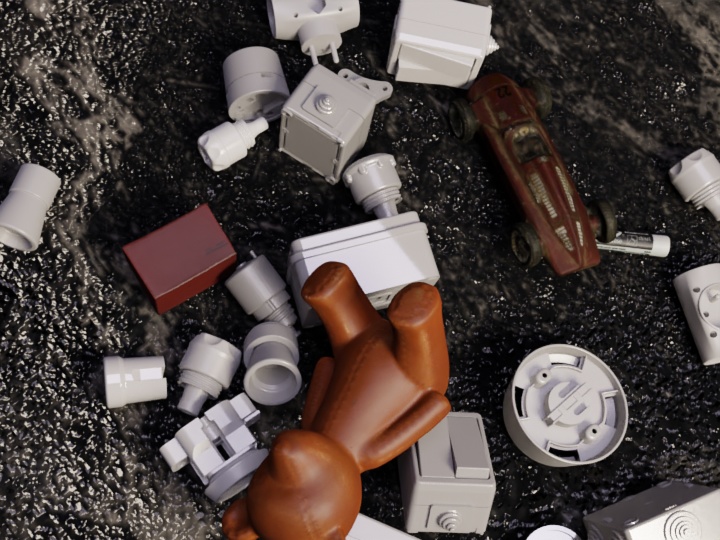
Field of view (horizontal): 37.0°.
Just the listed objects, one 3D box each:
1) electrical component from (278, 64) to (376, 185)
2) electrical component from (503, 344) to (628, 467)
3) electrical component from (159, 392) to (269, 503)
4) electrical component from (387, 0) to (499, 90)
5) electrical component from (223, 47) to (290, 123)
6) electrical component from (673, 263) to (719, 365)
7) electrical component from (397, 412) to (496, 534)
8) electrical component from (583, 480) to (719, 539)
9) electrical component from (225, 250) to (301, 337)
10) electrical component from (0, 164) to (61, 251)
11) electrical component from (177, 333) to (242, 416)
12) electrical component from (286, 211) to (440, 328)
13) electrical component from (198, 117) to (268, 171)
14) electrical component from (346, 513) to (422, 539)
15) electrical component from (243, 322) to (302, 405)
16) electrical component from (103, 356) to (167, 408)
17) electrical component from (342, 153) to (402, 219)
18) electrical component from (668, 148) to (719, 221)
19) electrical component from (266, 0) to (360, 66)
[{"bbox_3d":[-0.026,-0.127,0.905,0.062,0.096,0.061,32,70,5],"label":"electrical component"},{"bbox_3d":[0.164,0.110,0.864,0.099,0.064,0.099,2,71,-6],"label":"electrical component"},{"bbox_3d":[-0.105,0.140,0.826,0.078,0.058,0.057,-33,75,-16],"label":"electrical component"},{"bbox_3d":[0.076,-0.200,0.961,0.096,0.061,0.061,11,70,-3],"label":"electrical component"},{"bbox_3d":[-0.091,-0.160,0.932,0.055,0.055,0.047,-10,69,-10],"label":"electrical component"},{"bbox_3d":[0.318,0.034,0.918,0.079,0.044,0.077,-13,73,-10],"label":"electrical component"},{"bbox_3d":[0.065,0.154,0.816,0.062,0.061,0.096,3,34,-6],"label":"electrical component"},{"bbox_3d":[0.229,0.200,0.824,0.100,0.100,0.048,-19,87,-13],"label":"electrical component"},{"bbox_3d":[-0.076,0.024,0.878,0.040,0.040,0.078,-38,93,-17],"label":"electrical component"},{"bbox_3d":[-0.273,-0.054,0.881,0.044,0.044,0.065,18,65,0],"label":"electrical component"},{"bbox_3d":[-0.124,0.084,0.850,0.043,0.043,0.062,23,72,2],"label":"electrical component"},{"bbox_3d":[0.000,0.000,0.875,0.113,0.078,0.057,-14,76,-11],"label":"electrical component"},{"bbox_3d":[-0.107,-0.112,0.924,0.061,0.035,0.035,-33,78,-18],"label":"electrical component"},{"bbox_3d":[-0.008,0.240,0.803,0.109,0.056,0.108,23,70,1],"label":"electrical component"},{"bbox_3d":[-0.070,0.073,0.848,0.045,0.045,0.055,0,31,-7],"label":"electrical component"},{"bbox_3d":[-0.177,0.086,0.846,0.046,0.040,0.040,-4,72,-14],"label":"electrical component"},{"bbox_3d":[0.016,-0.065,0.918,0.048,0.048,0.062,-20,82,-13],"label":"electrical component"},{"bbox_3d":[0.307,-0.073,0.955,0.043,0.043,0.062,-29,78,-15],"label":"electrical component"},{"bbox_3d":[-0.039,-0.219,0.963,0.077,0.043,0.079,-11,73,-10],"label":"electrical component"}]
